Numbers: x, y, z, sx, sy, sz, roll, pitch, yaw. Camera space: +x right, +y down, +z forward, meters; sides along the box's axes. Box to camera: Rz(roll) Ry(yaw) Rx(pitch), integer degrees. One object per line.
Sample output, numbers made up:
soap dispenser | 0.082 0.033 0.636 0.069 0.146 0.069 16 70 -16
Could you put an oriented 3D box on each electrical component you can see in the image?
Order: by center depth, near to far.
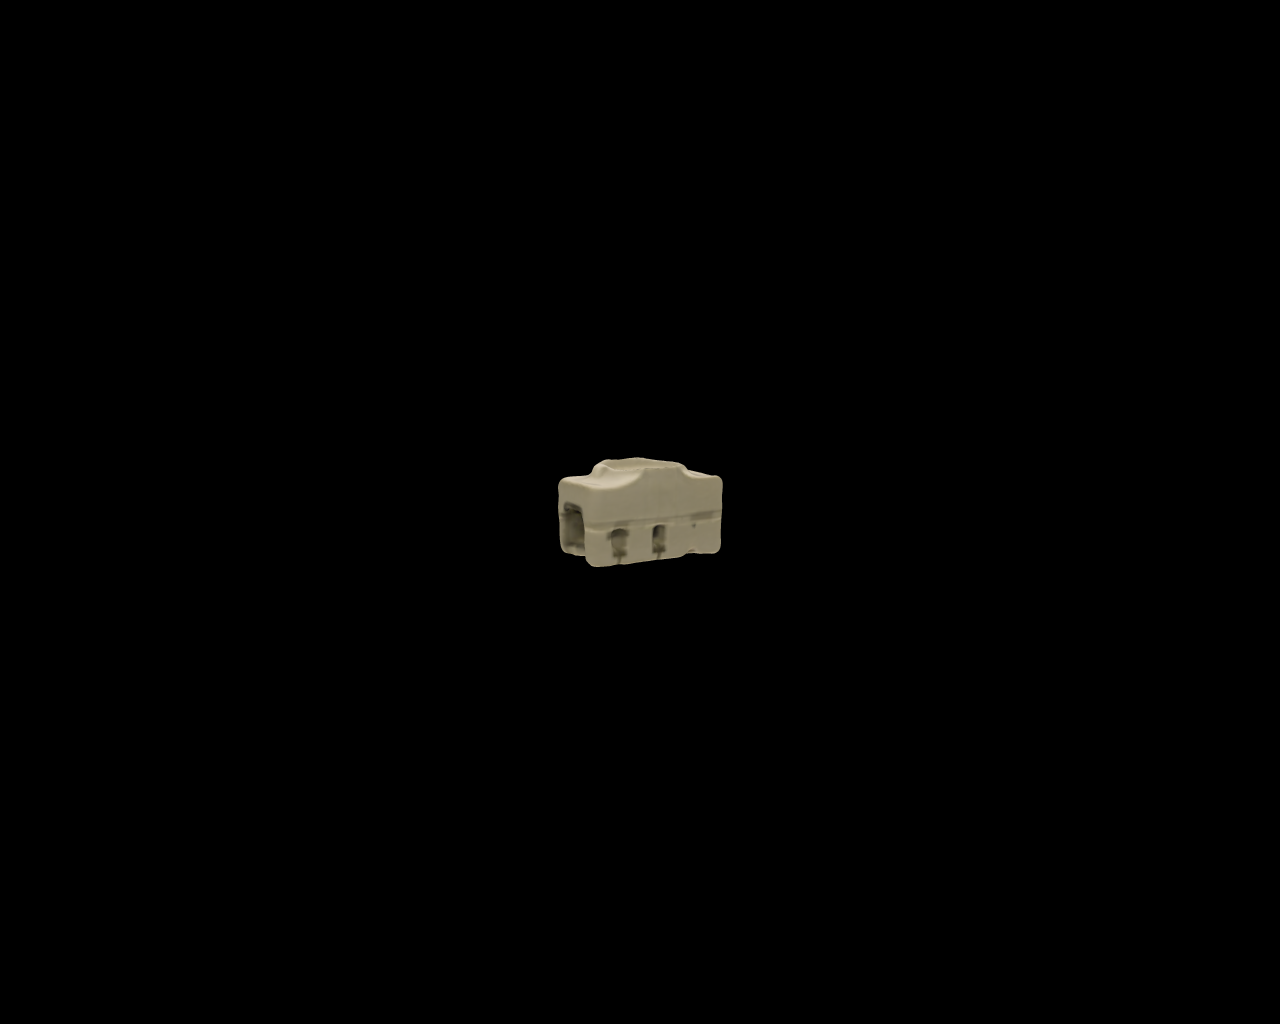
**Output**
electrical component | 0.001 -0.003 0.650 0.090 0.055 0.050 -5 12 -28
